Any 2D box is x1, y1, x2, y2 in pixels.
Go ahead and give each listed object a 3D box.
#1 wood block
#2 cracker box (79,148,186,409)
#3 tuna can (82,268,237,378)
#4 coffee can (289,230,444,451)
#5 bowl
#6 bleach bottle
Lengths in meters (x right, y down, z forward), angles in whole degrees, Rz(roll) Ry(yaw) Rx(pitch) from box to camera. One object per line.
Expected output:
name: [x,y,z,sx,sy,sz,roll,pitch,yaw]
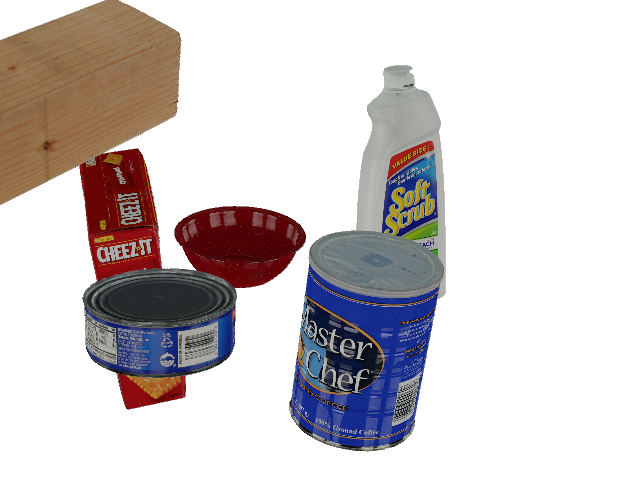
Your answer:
wood block: [-0.223,-0.123,0.910,0.090,0.091,0.205,31,43,24]
cracker box: [-0.192,0.037,1.093,0.072,0.214,0.164,-10,34,-10]
tuna can: [-0.090,0.045,0.603,0.086,0.034,0.086,2,18,-1]
coffee can: [0.034,0.076,0.830,0.103,0.140,0.103,6,24,-3]
bowl: [-0.100,0.014,1.317,0.162,0.055,0.162,4,25,-2]
bleach bottle: [0.079,-0.056,1.120,0.102,0.251,0.068,-10,22,-14]
